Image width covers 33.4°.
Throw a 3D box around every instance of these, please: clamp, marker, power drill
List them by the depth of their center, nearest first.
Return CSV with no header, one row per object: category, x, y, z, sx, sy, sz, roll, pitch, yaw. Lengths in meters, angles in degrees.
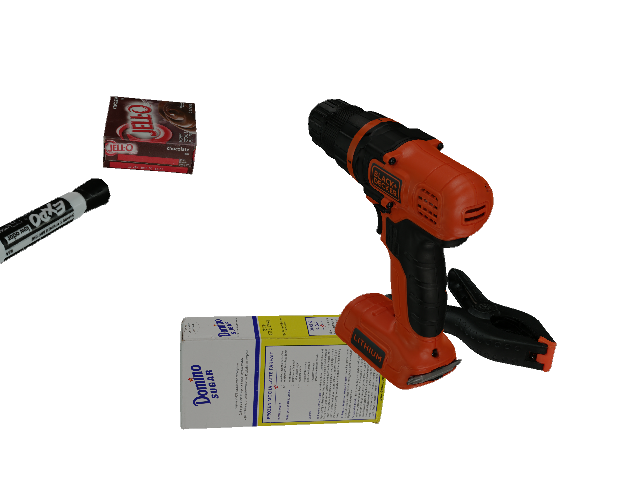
marker,-0.169,-0.012,0.650,0.020,0.020,0.120,0,22,28
power drill,0.048,0.001,0.791,0.057,0.188,0.185,-19,35,-27
clamp,0.156,0.074,1.031,0.172,0.039,0.120,24,36,29

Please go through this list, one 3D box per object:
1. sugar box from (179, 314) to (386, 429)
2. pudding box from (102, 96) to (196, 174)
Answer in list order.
sugar box,-0.032,0.112,0.917,0.176,0.093,0.048,1,26,-6
pudding box,-0.173,-0.108,1.085,0.090,0.039,0.113,5,26,-10
